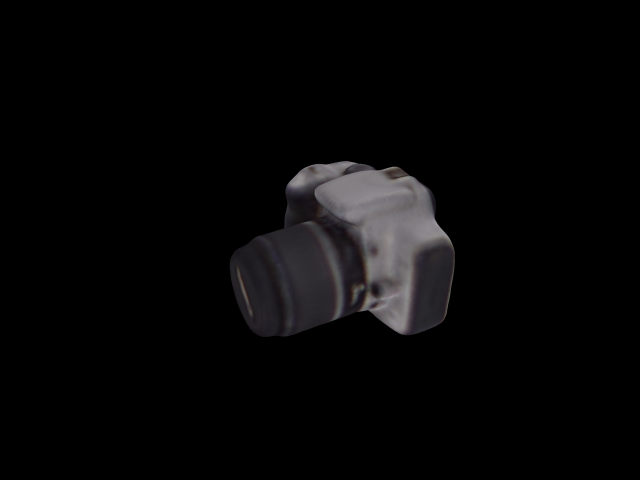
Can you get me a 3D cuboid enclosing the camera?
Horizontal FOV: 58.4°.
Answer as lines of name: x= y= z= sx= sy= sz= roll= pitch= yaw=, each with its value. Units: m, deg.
camera: x=0.004 y=0.001 z=0.400 sx=0.137 sy=0.101 sz=0.142 roll=-17 pitch=36 yaw=-24
